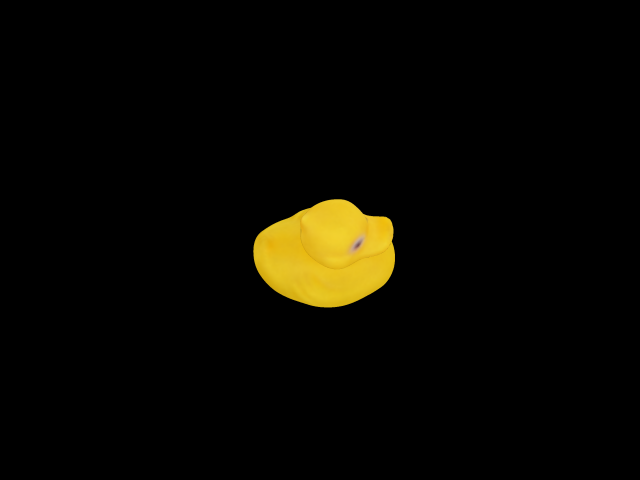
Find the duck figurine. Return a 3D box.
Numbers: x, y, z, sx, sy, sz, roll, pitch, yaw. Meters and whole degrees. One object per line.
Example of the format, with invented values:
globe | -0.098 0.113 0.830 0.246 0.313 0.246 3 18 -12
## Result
duck figurine | 0.004 0.001 0.400 0.104 0.086 0.077 0 69 0
